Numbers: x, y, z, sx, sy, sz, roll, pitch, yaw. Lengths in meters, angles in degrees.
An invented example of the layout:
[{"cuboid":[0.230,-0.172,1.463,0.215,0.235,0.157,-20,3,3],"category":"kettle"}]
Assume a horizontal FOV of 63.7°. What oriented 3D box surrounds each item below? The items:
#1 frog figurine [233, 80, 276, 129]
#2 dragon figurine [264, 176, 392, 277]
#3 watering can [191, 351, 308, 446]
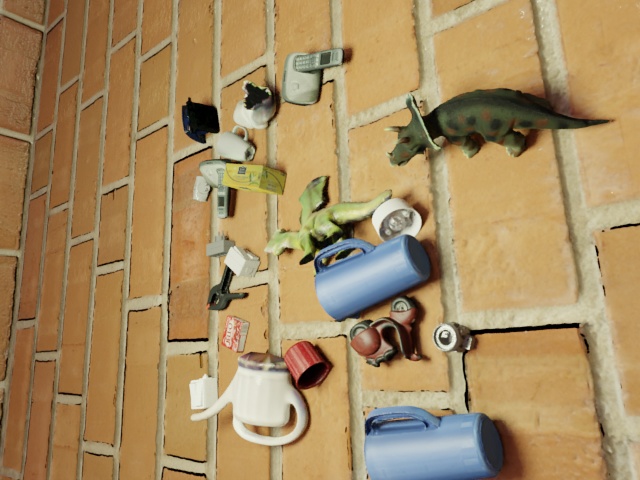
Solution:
[{"cuboid":[-0.197,-0.388,1.554,0.139,0.123,0.156,64,158,20],"category":"frog figurine"},{"cuboid":[0.004,-0.065,1.294,0.404,0.121,0.248,-41,49,26],"category":"dragon figurine"},{"cuboid":[-0.187,0.402,1.332,0.347,0.103,0.226,2,83,24],"category":"watering can"}]
